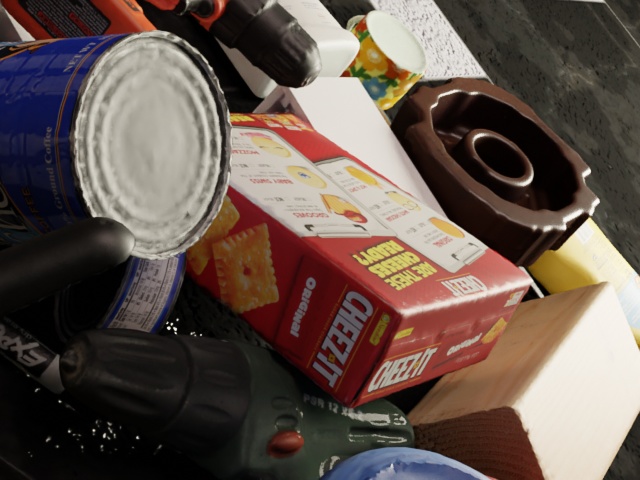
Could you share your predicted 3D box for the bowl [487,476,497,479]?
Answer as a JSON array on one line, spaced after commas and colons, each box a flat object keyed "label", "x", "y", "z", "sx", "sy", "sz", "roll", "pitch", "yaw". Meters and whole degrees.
[{"label": "bowl", "x": 0.100, "y": 0.190, "z": 0.568, "sx": 0.162, "sy": 0.055, "sz": 0.162, "roll": -15, "pitch": 90, "yaw": -84}]

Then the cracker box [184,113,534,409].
[{"label": "cracker box", "x": -0.004, "y": 0.001, "z": 0.639, "sx": 0.214, "sy": 0.072, "sz": 0.163, "roll": 37, "pitch": 24, "yaw": 27}]

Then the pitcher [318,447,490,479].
[{"label": "pitcher", "x": -0.021, "y": 0.171, "z": 0.375, "sx": 0.149, "sy": 0.243, "sz": 0.144, "roll": 42, "pitch": 34, "yaw": 6}]

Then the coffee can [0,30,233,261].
[{"label": "coffee can", "x": -0.128, "y": -0.046, "z": 0.512, "sx": 0.102, "sy": 0.141, "sz": 0.103, "roll": -9, "pitch": 100, "yaw": -55}]

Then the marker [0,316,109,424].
[{"label": "marker", "x": -0.154, "y": 0.054, "z": 0.544, "sx": 0.121, "sy": 0.020, "sz": 0.020, "roll": 40, "pitch": 36, "yaw": -11}]

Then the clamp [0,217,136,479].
[{"label": "clamp", "x": -0.188, "y": 0.061, "z": 0.438, "sx": 0.209, "sy": 0.165, "sz": 0.036, "roll": 2, "pitch": 28, "yaw": -18}]

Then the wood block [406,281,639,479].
[{"label": "wood block", "x": 0.143, "y": 0.113, "z": 0.714, "sx": 0.205, "sy": 0.090, "sz": 0.091, "roll": -32, "pitch": 101, "yaw": -54}]

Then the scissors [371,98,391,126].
[{"label": "scissors", "x": 0.067, "y": -0.047, "z": 0.876, "sx": 0.202, "sy": 0.016, "sz": 0.096, "roll": 52, "pitch": 30, "yaw": -2}]

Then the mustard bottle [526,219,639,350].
[{"label": "mustard bottle", "x": 0.251, "y": 0.052, "z": 0.932, "sx": 0.191, "sy": 0.058, "sz": 0.096, "roll": 50, "pitch": 36, "yaw": 5}]

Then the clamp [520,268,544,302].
[{"label": "clamp", "x": 0.125, "y": -0.002, "z": 0.869, "sx": 0.120, "sy": 0.039, "sz": 0.171, "roll": 24, "pitch": 34, "yaw": -46}]

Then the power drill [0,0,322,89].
[{"label": "power drill", "x": -0.093, "y": -0.144, "z": 0.661, "sx": 0.184, "sy": 0.057, "sz": 0.187, "roll": 42, "pitch": 30, "yaw": -2}]

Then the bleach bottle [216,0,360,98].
[{"label": "bleach bottle", "x": -0.078, "y": -0.228, "z": 0.863, "sx": 0.102, "sy": 0.068, "sz": 0.251, "roll": -15, "pitch": 65, "yaw": -51}]

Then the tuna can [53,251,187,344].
[{"label": "tuna can", "x": -0.107, "y": 0.019, "z": 0.569, "sx": 0.033, "sy": 0.086, "sz": 0.086, "roll": 24, "pitch": 41, "yaw": -32}]
